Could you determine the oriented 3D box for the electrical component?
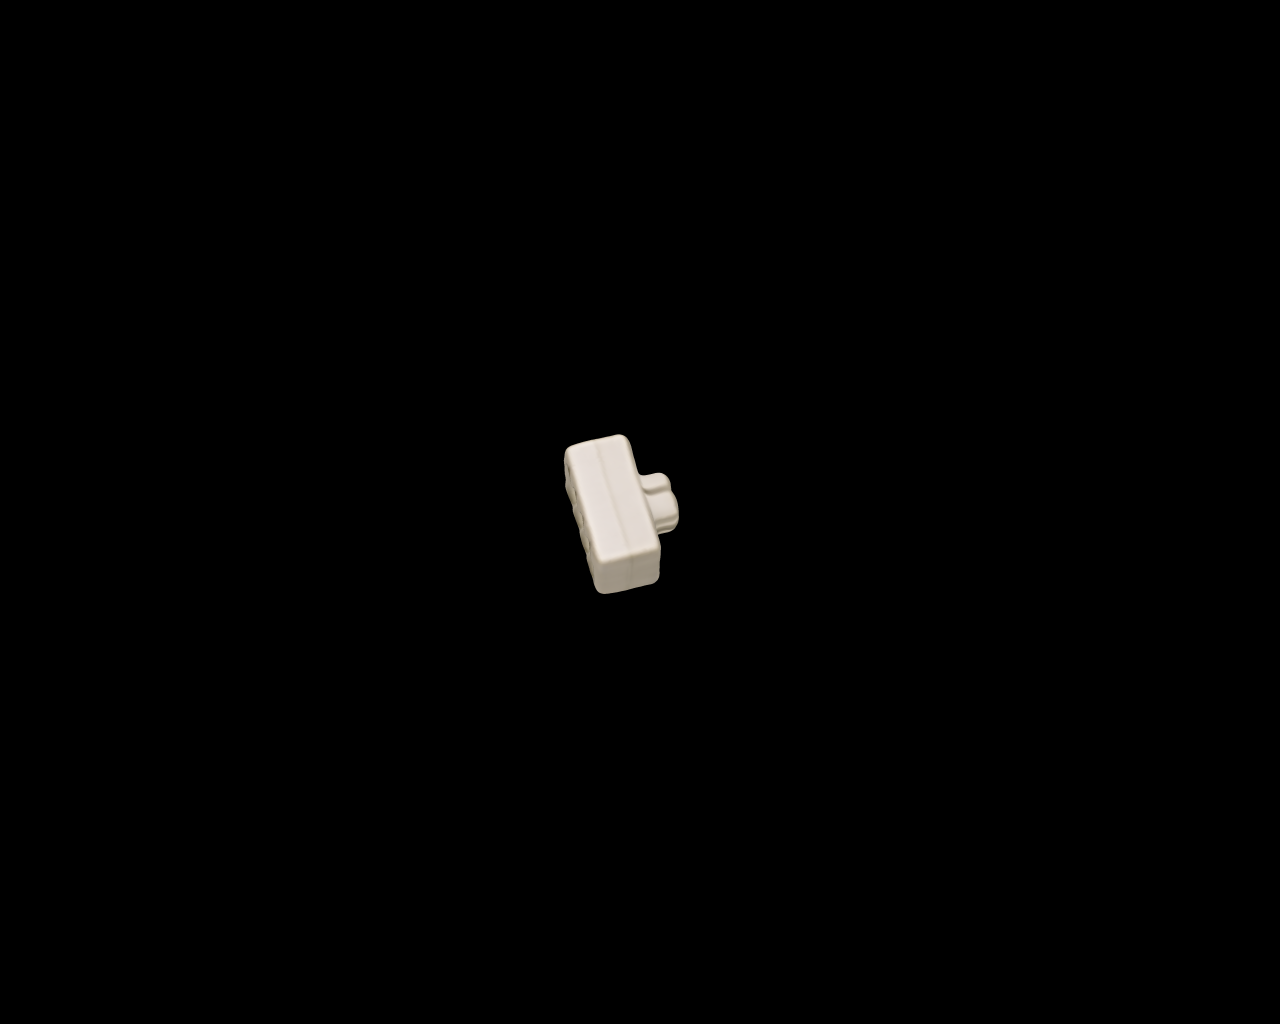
[{"bbox_3d":[0.001,-0.003,0.650,0.076,0.083,0.047,-13,-28,-7],"label":"electrical component"}]
